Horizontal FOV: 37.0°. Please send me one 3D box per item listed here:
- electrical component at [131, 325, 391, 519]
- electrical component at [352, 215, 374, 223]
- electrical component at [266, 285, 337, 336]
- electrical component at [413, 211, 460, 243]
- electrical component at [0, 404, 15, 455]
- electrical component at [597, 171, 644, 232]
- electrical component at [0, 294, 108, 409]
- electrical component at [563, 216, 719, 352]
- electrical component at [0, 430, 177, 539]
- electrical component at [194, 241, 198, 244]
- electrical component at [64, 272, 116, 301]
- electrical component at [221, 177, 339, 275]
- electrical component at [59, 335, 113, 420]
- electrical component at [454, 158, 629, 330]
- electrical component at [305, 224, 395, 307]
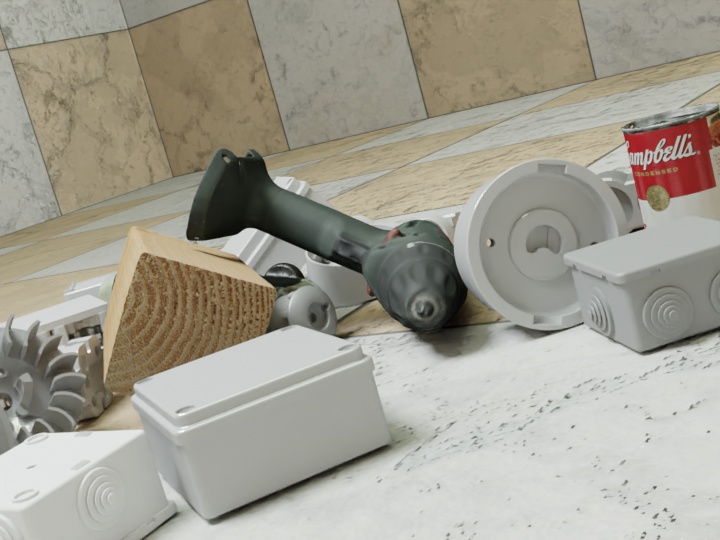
[{"bbox_3d":[-0.056,0.077,0.580,0.109,0.056,0.109,-19,11,-21],"label":"electrical component"},{"bbox_3d":[-0.011,-0.025,1.065,0.055,0.055,0.047,-8,9,36],"label":"electrical component"},{"bbox_3d":[-0.052,0.040,0.811,0.062,0.048,0.048,-15,8,44],"label":"electrical component"},{"bbox_3d":[0.069,-0.030,0.995,0.066,0.048,0.055,-11,4,20],"label":"electrical component"},{"bbox_3d":[-0.231,0.104,0.568,0.060,0.108,0.108,-3,15,28],"label":"electrical component"},{"bbox_3d":[0.214,-0.058,0.912,0.138,0.052,0.074,-11,11,21],"label":"electrical component"},{"bbox_3d":[-0.280,0.077,0.894,0.150,0.061,0.089,-20,11,-22],"label":"electrical component"},{"bbox_3d":[0.179,0.007,0.630,0.100,0.048,0.100,-17,10,-7],"label":"electrical component"},{"bbox_3d":[-0.156,0.118,0.533,0.100,0.048,0.100,-8,14,33],"label":"electrical component"},{"bbox_3d":[-0.161,0.010,1.026,0.044,0.077,0.079,-12,10,16],"label":"electrical component"},{"bbox_3d":[-0.234,0.033,1.058,0.096,0.061,0.061,-16,10,-5],"label":"electrical component"},{"bbox_3d":[-0.081,-0.031,1.033,0.113,0.057,0.078,-55,19,-7],"label":"electrical component"},{"bbox_3d":[-0.221,0.083,0.792,0.057,0.058,0.078,-11,11,7],"label":"electrical component"},{"bbox_3d":[0.113,-0.017,0.703,0.108,0.108,0.060,-17,5,-10],"label":"electrical component"},{"bbox_3d":[0.000,0.000,0.952,0.099,0.064,0.099,-9,23,4],"label":"electrical component"}]
